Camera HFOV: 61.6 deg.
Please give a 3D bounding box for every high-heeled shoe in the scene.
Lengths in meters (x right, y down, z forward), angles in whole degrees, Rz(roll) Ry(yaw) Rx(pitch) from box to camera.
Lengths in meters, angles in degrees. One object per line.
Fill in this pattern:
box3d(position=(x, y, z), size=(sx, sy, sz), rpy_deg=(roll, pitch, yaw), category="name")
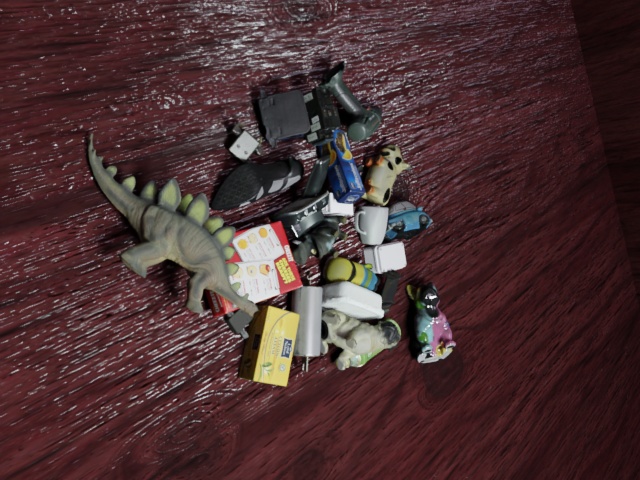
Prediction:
box3d(position=(-0.146, -0.126, 1.276), size=(0.249, 0.145, 0.086), rpy_deg=(-31, 78, -11), category="high-heeled shoe")

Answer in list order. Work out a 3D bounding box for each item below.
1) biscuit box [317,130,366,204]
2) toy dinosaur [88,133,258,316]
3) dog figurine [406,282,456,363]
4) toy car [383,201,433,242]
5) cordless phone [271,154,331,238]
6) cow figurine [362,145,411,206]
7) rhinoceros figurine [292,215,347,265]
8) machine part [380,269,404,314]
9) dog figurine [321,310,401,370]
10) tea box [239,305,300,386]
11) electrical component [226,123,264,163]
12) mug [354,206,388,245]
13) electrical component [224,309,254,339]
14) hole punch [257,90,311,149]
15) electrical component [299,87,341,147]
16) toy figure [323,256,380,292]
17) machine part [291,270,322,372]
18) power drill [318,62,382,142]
box3d(position=(0.053, -0.191, 1.390), size=(0.059, 0.063, 0.203), rpy_deg=(2, 60, -41), category="biscuit box")
box3d(position=(-0.297, -0.010, 1.059), size=(0.471, 0.105, 0.198), rpy_deg=(40, 72, -13), category="toy dinosaur")
box3d(position=(0.318, 0.236, 1.594), size=(0.108, 0.191, 0.219), rpy_deg=(-7, 61, -6), category="dog figurine")
box3d(position=(0.237, -0.059, 1.569), size=(0.161, 0.109, 0.103), rpy_deg=(-8, 68, -30), category="toy car")
box3d(position=(-0.032, -0.110, 1.273), size=(0.089, 0.184, 0.146), rpy_deg=(40, 48, 19), category="cordless phone")
box3d(position=(0.187, -0.188, 1.540), size=(0.127, 0.086, 0.195), rpy_deg=(33, 67, -35), category="cow figurine")
box3d(position=(-0.003, -0.004, 1.340), size=(0.190, 0.112, 0.073), rpy_deg=(-48, 144, -48), category="rhinoceros figurine")
box3d(position=(0.184, 0.150, 1.499), size=(0.084, 0.039, 0.138), rpy_deg=(3, 115, -35), category="machine part")
box3d(position=(0.095, 0.228, 1.373), size=(0.190, 0.121, 0.172), rpy_deg=(-11, 54, -43), category="dog figurine")
box3d(position=(-0.116, 0.243, 1.238), size=(0.098, 0.068, 0.169), rpy_deg=(20, 71, -37), category="tea box")
box3d(position=(-0.176, -0.225, 1.256), size=(0.102, 0.045, 0.078), rpy_deg=(33, 93, -31), category="electrical component")
box3d(position=(0.139, -0.040, 1.485), size=(0.109, 0.081, 0.107), rpy_deg=(-4, 96, -46), category="mug")
box3d(position=(-0.181, 0.176, 1.218), size=(0.063, 0.021, 0.094), rpy_deg=(-44, 112, -36), category="electrical component")
box3d(position=(-0.092, -0.300, 1.319), size=(0.116, 0.092, 0.142), rpy_deg=(-13, 98, -8), category="hole punch")
box3d(position=(-0.009, -0.308, 1.361), size=(0.058, 0.115, 0.134), rpy_deg=(-16, 96, -37), category="electrical component")
box3d(position=(0.088, 0.091, 1.418), size=(0.180, 0.089, 0.082), rpy_deg=(23, 64, -35), category="toy figure")
box3d(position=(-0.034, 0.196, 1.309), size=(0.079, 0.079, 0.243), rpy_deg=(8, 79, -40), category="machine part")
box3d(position=(0.090, -0.377, 1.470), size=(0.207, 0.086, 0.232), rpy_deg=(56, 32, -24), category="power drill")
